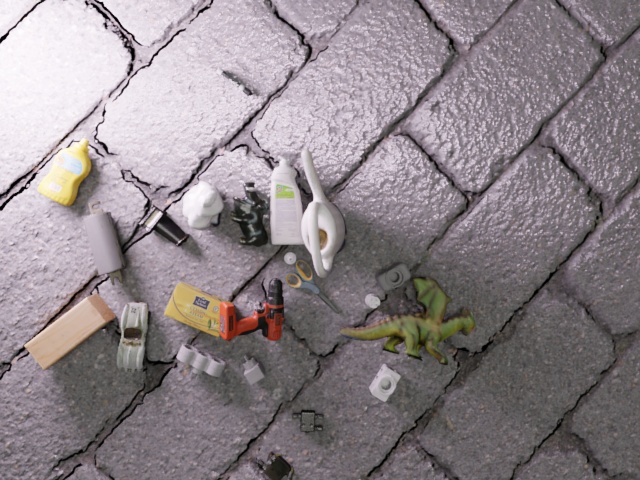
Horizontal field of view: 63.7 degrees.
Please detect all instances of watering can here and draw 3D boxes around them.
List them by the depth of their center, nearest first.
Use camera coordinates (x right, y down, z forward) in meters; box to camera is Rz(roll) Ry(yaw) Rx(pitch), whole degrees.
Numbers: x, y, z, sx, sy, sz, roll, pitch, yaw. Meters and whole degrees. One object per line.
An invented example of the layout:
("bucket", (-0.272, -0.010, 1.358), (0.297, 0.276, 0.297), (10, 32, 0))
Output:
("watering can", (0.004, -0.072, 1.433), (0.104, 0.225, 0.347), (-5, 91, 13))

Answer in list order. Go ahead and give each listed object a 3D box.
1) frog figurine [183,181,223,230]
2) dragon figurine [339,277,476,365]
("frog figurine", (-0.329, -0.095, 1.432), (0.122, 0.159, 0.137), (18, 90, -4))
("dragon figurine", (0.279, 0.226, 1.517), (0.409, 0.121, 0.245), (19, 79, -11))
